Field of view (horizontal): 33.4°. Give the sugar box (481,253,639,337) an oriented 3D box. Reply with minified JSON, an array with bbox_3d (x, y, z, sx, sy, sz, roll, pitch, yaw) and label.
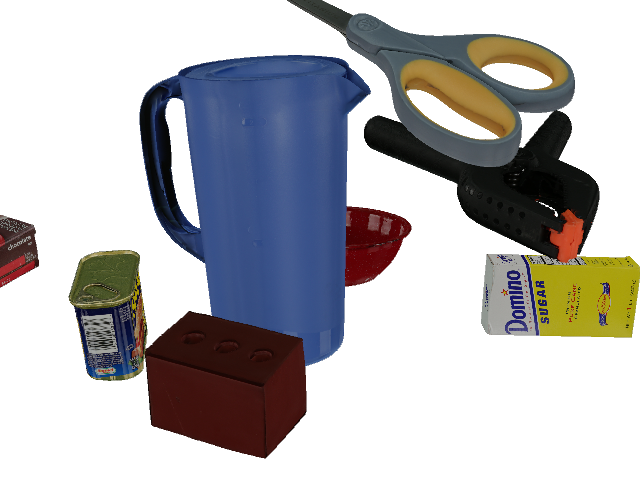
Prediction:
[{"bbox_3d":[0.284,0.066,1.269,0.176,0.093,0.048,0,18,-4],"label":"sugar box"}]

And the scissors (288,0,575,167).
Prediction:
[{"bbox_3d":[0.043,-0.102,0.525,0.096,0.016,0.202,-20,47,-21],"label":"scissors"}]

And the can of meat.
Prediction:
[{"bbox_3d":[-0.192,0.069,0.983,0.057,0.084,0.102,-5,26,-2],"label":"can of meat"}]

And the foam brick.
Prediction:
[{"bbox_3d":[-0.053,0.081,0.609,0.078,0.051,0.052,11,27,21],"label":"foam brick"}]

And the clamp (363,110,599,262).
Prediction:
[{"bbox_3d":[0.122,-0.046,0.742,0.164,0.036,0.210,-1,27,-6],"label":"clamp"}]

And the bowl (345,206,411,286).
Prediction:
[{"bbox_3d":[0.014,0.009,1.110,0.162,0.055,0.162,0,16,0],"label":"bowl"}]

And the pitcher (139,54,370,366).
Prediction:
[{"bbox_3d":[-0.049,-0.026,0.859,0.144,0.243,0.149,-12,19,-29],"label":"pitcher"}]

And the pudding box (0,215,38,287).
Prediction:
[{"bbox_3d":[-0.272,0.008,0.758,0.114,0.039,0.089,14,30,29],"label":"pudding box"}]
